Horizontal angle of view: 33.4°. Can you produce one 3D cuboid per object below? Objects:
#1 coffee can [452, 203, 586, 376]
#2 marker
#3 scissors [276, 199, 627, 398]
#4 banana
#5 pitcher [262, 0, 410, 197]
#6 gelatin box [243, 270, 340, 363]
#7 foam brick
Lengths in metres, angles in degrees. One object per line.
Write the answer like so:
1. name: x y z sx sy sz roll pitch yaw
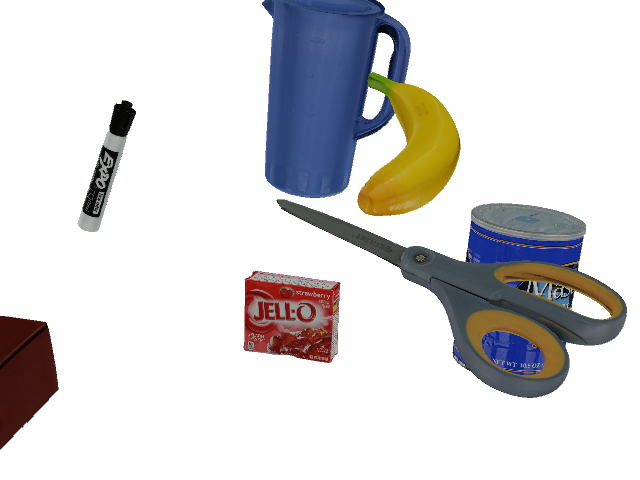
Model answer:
1. coffee can: 0.180 0.046 0.977 0.103 0.140 0.103 5 16 -2
2. marker: -0.181 -0.063 0.908 0.020 0.121 0.020 19 23 -9
3. scissors: 0.053 0.027 0.550 0.202 0.016 0.096 13 42 18
4. banana: 0.063 -0.063 0.742 0.069 0.037 0.197 4 30 2
5. pitcher: 0.007 -0.177 1.299 0.144 0.243 0.149 -5 28 -25
6. gelatin box: -0.028 0.072 1.006 0.089 0.073 0.030 7 17 16
7. foam brick: -0.209 0.088 0.665 0.053 0.051 0.078 7 30 21
